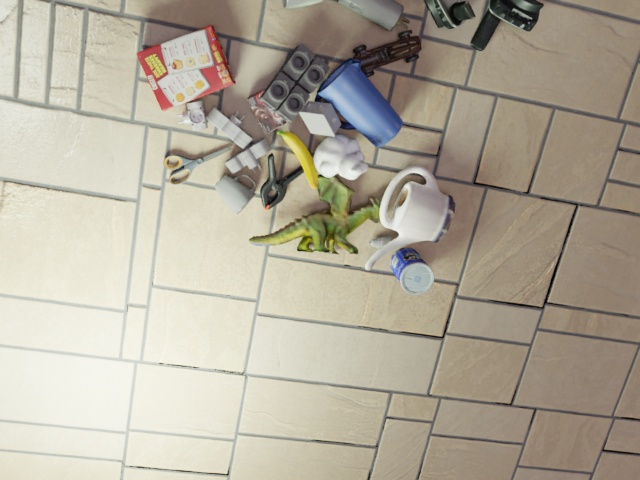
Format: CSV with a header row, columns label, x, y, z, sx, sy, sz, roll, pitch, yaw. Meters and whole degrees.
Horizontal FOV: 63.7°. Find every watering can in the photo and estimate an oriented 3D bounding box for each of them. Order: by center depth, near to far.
label,x,y,z,sx,sy,sz,roll,pitch,yaw
watering can,0.276,-0.049,1.556,0.224,0.105,0.346,18,96,-11

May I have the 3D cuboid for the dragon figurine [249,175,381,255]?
label,x,y,z,sx,sy,sz,roll,pitch,yaw
dragon figurine,0.005,-0.078,1.546,0.410,0.122,0.243,7,88,-10

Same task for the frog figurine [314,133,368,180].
label,x,y,z,sx,sy,sz,roll,pitch,yaw
frog figurine,0.058,-0.227,1.453,0.137,0.162,0.120,-32,122,-3
